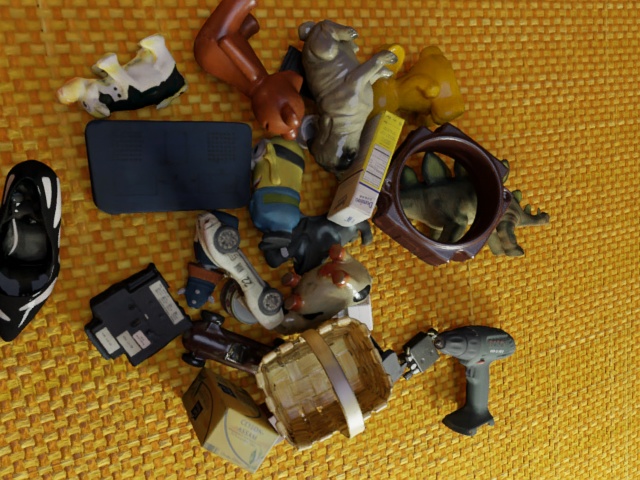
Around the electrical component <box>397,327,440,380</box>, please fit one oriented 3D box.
[{"bbox_3d":[0.194,0.213,1.026,0.102,0.045,0.078,-30,106,-19],"label":"electrical component"}]

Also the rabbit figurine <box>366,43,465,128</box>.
[{"bbox_3d":[0.139,-0.251,0.911,0.173,0.122,0.162,-21,112,-1],"label":"rabbit figurine"}]

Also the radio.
[{"bbox_3d":[-0.217,-0.108,0.787,0.229,0.073,0.131,-4,99,-22],"label":"radio"}]

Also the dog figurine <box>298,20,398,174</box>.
[{"bbox_3d":[0.009,-0.216,0.820,0.172,0.121,0.190,31,92,12],"label":"dog figurine"}]

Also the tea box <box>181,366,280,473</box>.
[{"bbox_3d":[-0.140,0.266,0.812,0.098,0.170,0.068,39,82,-24],"label":"tea box"}]

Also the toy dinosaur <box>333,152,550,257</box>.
[{"bbox_3d":[0.238,-0.066,0.987,0.471,0.105,0.198,2,88,-21],"label":"toy dinosaur"}]

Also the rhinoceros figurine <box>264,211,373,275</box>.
[{"bbox_3d":[-0.002,-0.003,0.896,0.190,0.073,0.112,-31,109,-18],"label":"rhinoceros figurine"}]

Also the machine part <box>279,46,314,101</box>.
[{"bbox_3d":[-0.006,-0.255,0.884,0.139,0.039,0.084,29,79,-23],"label":"machine part"}]

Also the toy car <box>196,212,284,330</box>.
[{"bbox_3d":[-0.118,0.044,0.785,0.056,0.074,0.201,-38,112,-13],"label":"toy car"}]

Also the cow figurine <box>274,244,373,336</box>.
[{"bbox_3d":[0.000,0.097,0.868,0.195,0.085,0.127,-34,134,27],"label":"cow figurine"}]

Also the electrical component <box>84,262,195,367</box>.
[{"bbox_3d":[-0.274,0.115,0.795,0.134,0.058,0.114,-32,106,-17],"label":"electrical component"}]

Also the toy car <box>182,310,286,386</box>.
[{"bbox_3d":[-0.127,0.184,0.875,0.202,0.053,0.089,28,82,-24],"label":"toy car"}]

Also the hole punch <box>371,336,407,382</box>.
[{"bbox_3d":[0.077,0.232,0.963,0.142,0.092,0.115,-43,140,-17],"label":"hole punch"}]

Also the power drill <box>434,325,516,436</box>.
[{"bbox_3d":[0.288,0.264,1.043,0.232,0.086,0.207,-2,95,-40],"label":"power drill"}]

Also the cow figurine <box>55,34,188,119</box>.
[{"bbox_3d":[-0.275,-0.213,0.753,0.167,0.068,0.098,-35,115,-16],"label":"cow figurine"}]

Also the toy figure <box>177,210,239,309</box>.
[{"bbox_3d":[-0.169,0.032,0.832,0.057,0.064,0.154,14,96,-66],"label":"toy figure"}]

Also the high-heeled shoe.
[{"bbox_3d":[-0.380,0.022,0.687,0.086,0.145,0.248,8,91,-24],"label":"high-heeled shoe"}]

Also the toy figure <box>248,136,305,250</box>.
[{"bbox_3d":[-0.066,-0.075,0.838,0.089,0.082,0.180,11,67,-41],"label":"toy figure"}]

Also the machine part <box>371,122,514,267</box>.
[{"bbox_3d":[0.198,-0.074,0.886,0.201,0.087,0.201,36,78,-4],"label":"machine part"}]

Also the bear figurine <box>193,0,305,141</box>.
[{"bbox_3d":[-0.082,-0.247,0.781,0.196,0.120,0.132,38,85,1],"label":"bear figurine"}]
